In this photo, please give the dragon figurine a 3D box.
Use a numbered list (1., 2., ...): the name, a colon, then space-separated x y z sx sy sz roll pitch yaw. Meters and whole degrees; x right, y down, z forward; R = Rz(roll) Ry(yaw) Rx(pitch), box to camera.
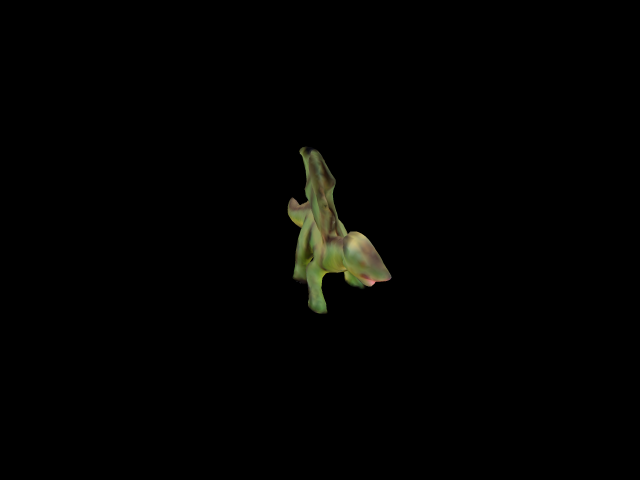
1. dragon figurine: 0.003 -0.043 0.850 0.123 0.237 0.418 -14 39 -17
